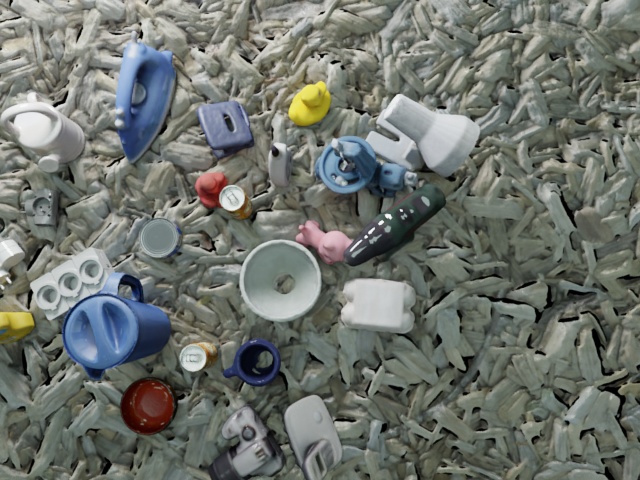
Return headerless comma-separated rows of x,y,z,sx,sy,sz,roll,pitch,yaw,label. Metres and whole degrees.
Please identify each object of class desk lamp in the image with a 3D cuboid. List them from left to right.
0.197,-0.205,1.142,0.203,0.213,0.118,28,84,6,desk lamp

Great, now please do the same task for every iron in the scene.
-0.393,-0.302,1.212,0.118,0.141,0.258,9,82,3,iron

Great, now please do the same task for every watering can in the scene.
-0.570,-0.225,1.180,0.101,0.194,0.173,-42,83,-4,watering can

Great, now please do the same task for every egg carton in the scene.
0.120,0.133,1.171,0.150,0.069,0.107,4,82,3,egg carton

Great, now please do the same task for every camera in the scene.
-0.158,0.420,1.124,0.137,0.101,0.143,-34,82,-3,camera

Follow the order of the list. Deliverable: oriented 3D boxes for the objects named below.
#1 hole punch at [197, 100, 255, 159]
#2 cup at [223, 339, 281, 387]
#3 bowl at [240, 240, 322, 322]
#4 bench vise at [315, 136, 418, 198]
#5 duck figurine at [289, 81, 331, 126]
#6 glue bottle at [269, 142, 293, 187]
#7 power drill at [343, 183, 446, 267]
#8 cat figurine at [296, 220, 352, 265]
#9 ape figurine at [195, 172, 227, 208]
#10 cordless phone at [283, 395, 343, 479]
-0.199,-0.243,1.223,0.101,0.091,0.108,-22,82,-1,hole punch
-0.132,0.249,1.150,0.118,0.095,0.091,-21,82,-1,cup
-0.078,0.086,1.181,0.167,0.075,0.167,0,82,2,bowl
0.091,-0.158,1.136,0.207,0.220,0.121,-5,82,1,bench vise
-0.023,-0.298,1.227,0.104,0.086,0.077,-42,83,-4,duck figurine
-0.083,-0.163,1.166,0.037,0.173,0.078,10,82,4,glue bottle
0.139,-0.016,1.121,0.229,0.208,0.075,-39,82,-3,power drill
0.011,0.004,1.168,0.127,0.118,0.067,30,84,6,cat figurine
-0.230,-0.112,1.205,0.076,0.092,0.078,40,85,7,ape figurine
-0.018,0.381,1.083,0.094,0.185,0.147,-25,82,-1,cordless phone
